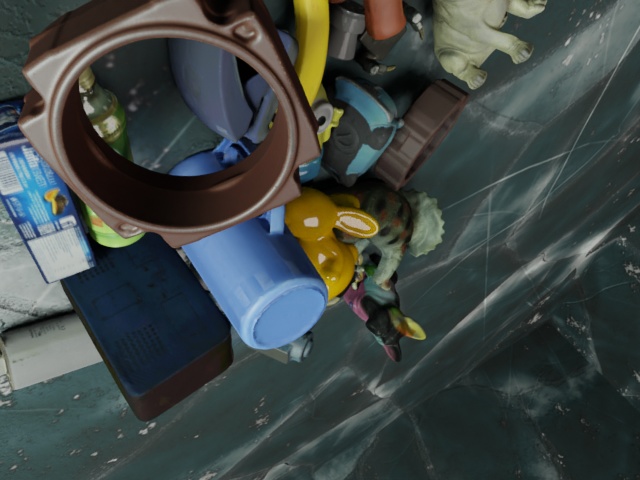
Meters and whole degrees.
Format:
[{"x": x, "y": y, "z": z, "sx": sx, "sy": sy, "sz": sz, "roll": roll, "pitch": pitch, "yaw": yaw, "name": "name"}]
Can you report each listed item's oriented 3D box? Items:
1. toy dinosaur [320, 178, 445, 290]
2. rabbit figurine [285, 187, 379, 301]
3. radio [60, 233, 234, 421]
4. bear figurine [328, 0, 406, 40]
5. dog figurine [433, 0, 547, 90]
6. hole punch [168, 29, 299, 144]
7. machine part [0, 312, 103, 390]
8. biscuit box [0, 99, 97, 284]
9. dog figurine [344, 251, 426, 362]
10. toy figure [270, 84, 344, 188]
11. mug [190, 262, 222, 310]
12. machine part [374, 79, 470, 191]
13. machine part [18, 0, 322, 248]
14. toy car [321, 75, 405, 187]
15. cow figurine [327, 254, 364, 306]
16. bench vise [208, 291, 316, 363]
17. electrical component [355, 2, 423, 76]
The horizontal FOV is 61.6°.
[{"x": 0.091, "y": -0.040, "z": 0.924, "sx": 0.192, "sy": 0.131, "sz": 0.404, "roll": -55, "pitch": 145, "yaw": 3, "name": "toy dinosaur"}, {"x": -0.002, "y": -0.002, "z": 0.741, "sx": 0.162, "sy": 0.122, "sz": 0.173, "roll": -24, "pitch": 130, "yaw": -7, "name": "rabbit figurine"}, {"x": -0.209, "y": 0.080, "z": 0.636, "sx": 0.131, "sy": 0.230, "sz": 0.073, "roll": -28, "pitch": 150, "yaw": -27, "name": "radio"}, {"x": 0.099, "y": -0.319, "z": 0.540, "sx": 0.196, "sy": 0.120, "sz": 0.131, "roll": -37, "pitch": 155, "yaw": -14, "name": "bear figurine"}, {"x": 0.165, "y": -0.299, "z": 0.687, "sx": 0.190, "sy": 0.121, "sz": 0.172, "roll": 27, "pitch": 154, "yaw": -24, "name": "dog figurine"}, {"x": -0.097, "y": -0.163, "z": 0.525, "sx": 0.092, "sy": 0.142, "sz": 0.115, "roll": -3, "pitch": 122, "yaw": -47, "name": "hole punch"}, {"x": -0.333, "y": 0.136, "z": 0.727, "sx": 0.243, "sy": 0.079, "sz": 0.079, "roll": -14, "pitch": 142, "yaw": -35, "name": "machine part"}, {"x": -0.286, "y": -0.042, "z": 0.545, "sx": 0.059, "sy": 0.063, "sz": 0.202, "roll": -24, "pitch": 147, "yaw": -24, "name": "biscuit box"}, {"x": 0.135, "y": 0.140, "z": 1.112, "sx": 0.108, "sy": 0.219, "sz": 0.191, "roll": -45, "pitch": 150, "yaw": 17, "name": "dog figurine"}, {"x": -0.035, "y": -0.131, "z": 0.686, "sx": 0.082, "sy": 0.089, "sz": 0.180, "roll": -42, "pitch": 163, "yaw": -25, "name": "toy figure"}, {"x": -0.141, "y": 0.042, "z": 0.779, "sx": 0.109, "sy": 0.107, "sz": 0.080, "roll": 1, "pitch": 132, "yaw": -42, "name": "mug"}, {"x": 0.150, "y": -0.159, "z": 0.812, "sx": 0.179, "sy": 0.056, "sz": 0.179, "roll": -50, "pitch": 172, "yaw": -10, "name": "machine part"}, {"x": -0.113, "y": -0.098, "z": 0.440, "sx": 0.201, "sy": 0.087, "sz": 0.201, "roll": -22, "pitch": 131, "yaw": 7, "name": "machine part"}, {"x": 0.055, "y": -0.154, "z": 0.734, "sx": 0.103, "sy": 0.109, "sz": 0.161, "roll": -40, "pitch": 165, "yaw": -35, "name": "toy car"}, {"x": 0.030, "y": 0.073, "z": 1.023, "sx": 0.167, "sy": 0.098, "sz": 0.068, "roll": -20, "pitch": 139, "yaw": -30, "name": "cow figurine"}, {"x": -0.092, "y": 0.096, "z": 0.876, "sx": 0.241, "sy": 0.224, "sz": 0.128, "roll": -56, "pitch": 149, "yaw": -42, "name": "bench vise"}, {"x": 0.084, "y": -0.258, "z": 0.673, "sx": 0.102, "sy": 0.045, "sz": 0.078, "roll": -45, "pitch": 151, "yaw": 11, "name": "electrical component"}]
